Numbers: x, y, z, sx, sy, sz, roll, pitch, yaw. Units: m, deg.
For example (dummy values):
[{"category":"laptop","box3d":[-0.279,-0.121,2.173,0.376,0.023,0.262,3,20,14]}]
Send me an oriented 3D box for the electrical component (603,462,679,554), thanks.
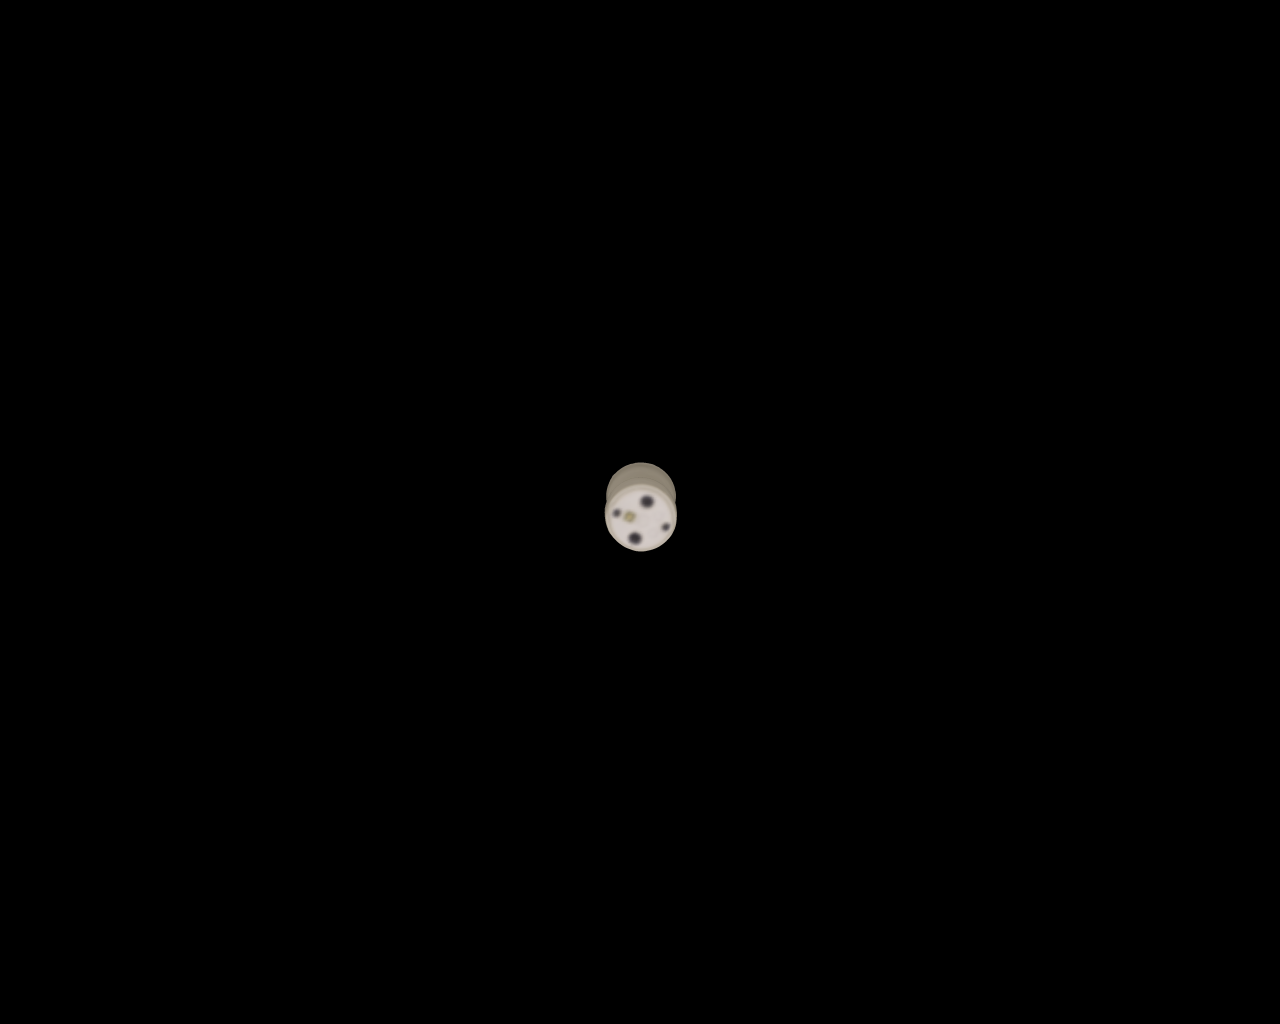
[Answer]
[{"category":"electrical component","box3d":[0.001,-0.003,0.650,0.045,0.044,0.055,0,16,0]}]
